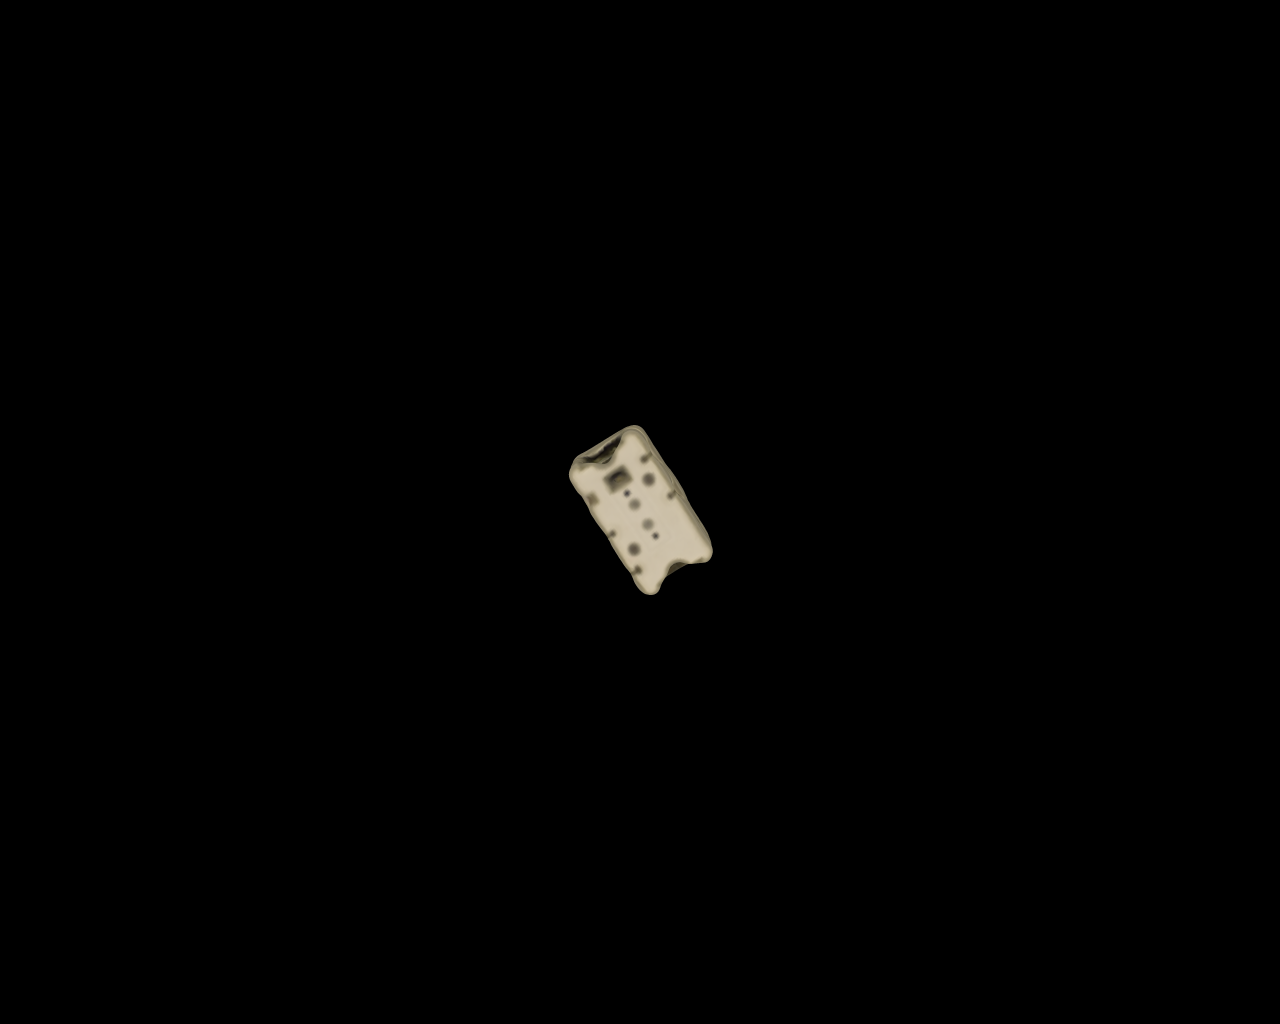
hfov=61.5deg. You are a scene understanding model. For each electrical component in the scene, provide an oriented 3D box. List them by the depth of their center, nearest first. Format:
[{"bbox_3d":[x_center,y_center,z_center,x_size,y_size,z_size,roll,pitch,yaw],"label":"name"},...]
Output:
[{"bbox_3d":[0.001,-0.003,0.650,0.050,0.089,0.056,-31,8,5],"label":"electrical component"}]
